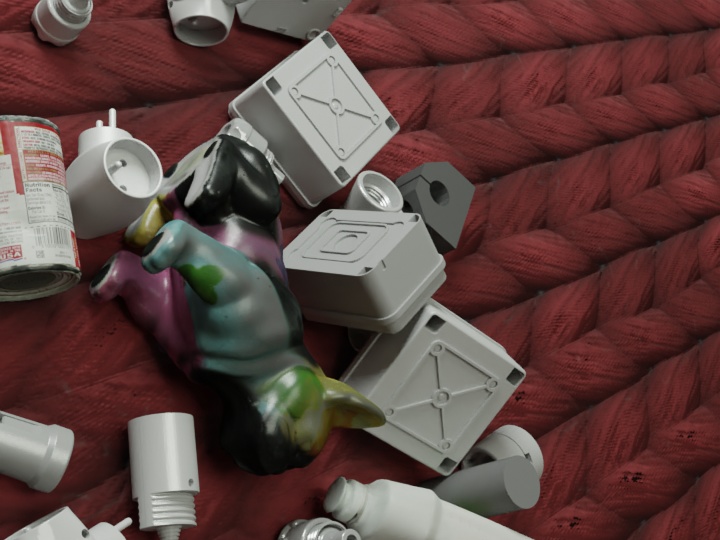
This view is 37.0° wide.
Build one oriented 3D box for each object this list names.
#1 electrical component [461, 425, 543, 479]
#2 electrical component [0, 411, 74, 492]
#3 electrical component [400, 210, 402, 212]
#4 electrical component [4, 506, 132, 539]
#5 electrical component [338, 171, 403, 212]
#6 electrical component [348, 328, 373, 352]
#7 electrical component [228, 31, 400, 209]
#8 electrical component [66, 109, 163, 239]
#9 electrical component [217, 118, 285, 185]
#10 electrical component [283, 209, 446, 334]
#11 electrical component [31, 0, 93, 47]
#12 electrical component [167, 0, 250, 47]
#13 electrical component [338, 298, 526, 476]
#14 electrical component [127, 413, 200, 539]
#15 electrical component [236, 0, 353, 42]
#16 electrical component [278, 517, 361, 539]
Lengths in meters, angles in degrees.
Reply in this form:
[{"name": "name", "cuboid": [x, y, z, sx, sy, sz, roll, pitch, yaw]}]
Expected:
[{"name": "electrical component", "cuboid": [0.119, 0.165, 0.909, 0.047, 0.055, 0.055, -19, 84, -42]}, {"name": "electrical component", "cuboid": [-0.202, 0.108, 0.649, 0.046, 0.040, 0.040, 26, 55, -25]}, {"name": "electrical component", "cuboid": [0.018, -0.048, 0.925, 0.040, 0.040, 0.046, -22, 82, -46]}, {"name": "electrical component", "cuboid": [-0.163, 0.178, 0.647, 0.079, 0.044, 0.077, -28, 91, -46]}, {"name": "electrical component", "cuboid": [0.000, -0.044, 0.887, 0.044, 0.065, 0.044, 25, 39, -22]}, {"name": "electrical component", "cuboid": [0.031, 0.033, 0.895, 0.077, 0.043, 0.079, 10, 65, -40]}, {"name": "electrical component", "cuboid": [-0.037, -0.126, 0.897, 0.108, 0.056, 0.108, 52, 45, -12]}, {"name": "electrical component", "cuboid": [-0.173, -0.071, 0.731, 0.043, 0.077, 0.079, 13, 63, -39]}, {"name": "electrical component", "cuboid": [-0.085, -0.090, 0.852, 0.061, 0.035, 0.035, 41, 48, -25]}, {"name": "electrical component", "cuboid": [0.000, 0.000, 0.822, 0.078, 0.113, 0.057, -46, 124, -31]}, {"name": "electrical component", "cuboid": [-0.207, -0.186, 0.764, 0.035, 0.061, 0.035, 19, 59, -36]}, {"name": "electrical component", "cuboid": [-0.112, -0.228, 0.861, 0.044, 0.079, 0.077, 38, 44, -58]}, {"name": "electrical component", "cuboid": [0.054, 0.088, 0.842, 0.109, 0.108, 0.056, 34, 7, -27]}, {"name": "electrical component", "cuboid": [-0.127, 0.137, 0.701, 0.043, 0.043, 0.081, 8, 65, -40]}, {"name": "electrical component", "cuboid": [-0.053, -0.244, 0.909, 0.100, 0.100, 0.048, 6, 55, -41]}, {"name": "electrical component", "cuboid": [-0.025, 0.195, 0.755, 0.048, 0.062, 0.048, 19, 59, -35]}]
